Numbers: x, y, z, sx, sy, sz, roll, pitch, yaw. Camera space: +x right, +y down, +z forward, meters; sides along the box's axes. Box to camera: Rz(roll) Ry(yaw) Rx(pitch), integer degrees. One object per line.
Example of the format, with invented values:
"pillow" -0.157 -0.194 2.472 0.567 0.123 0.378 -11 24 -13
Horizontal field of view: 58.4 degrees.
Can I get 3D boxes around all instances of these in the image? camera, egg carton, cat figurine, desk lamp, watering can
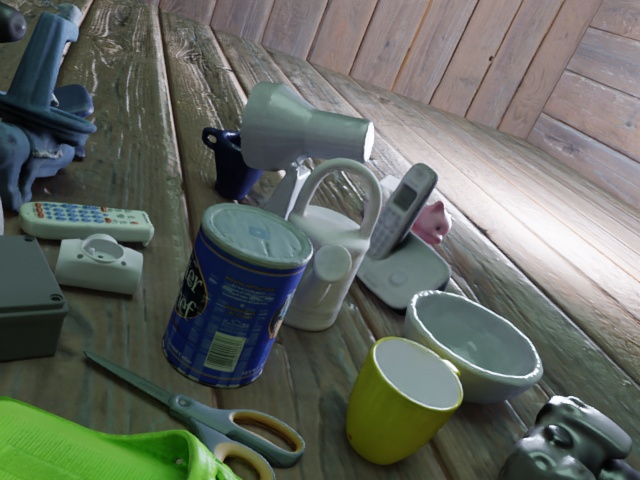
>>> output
"camera" 0.245 0.221 0.519 0.136 0.101 0.144 35 26 26
"egg carton" 0.143 -0.070 1.095 0.107 0.069 0.150 27 23 9
"cat figurine" 0.159 -0.021 0.942 0.128 0.118 0.067 13 25 -22
"desk lamp" -0.025 -0.092 0.801 0.203 0.213 0.118 27 23 8
"watering can" 0.008 0.003 0.650 0.101 0.194 0.172 9 27 -29

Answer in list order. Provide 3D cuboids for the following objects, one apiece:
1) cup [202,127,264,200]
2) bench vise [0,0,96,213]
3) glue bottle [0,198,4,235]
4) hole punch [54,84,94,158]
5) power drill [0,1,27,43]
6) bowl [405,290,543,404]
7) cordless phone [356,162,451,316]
"cup" -0.142 -0.118 0.899 0.117 0.095 0.092 25 23 5
"bench vise" -0.315 -0.150 0.648 0.122 0.220 0.207 13 25 -23
"glue bottle" -0.310 -0.049 0.492 0.078 0.173 0.037 15 24 -18
"hole punch" -0.379 -0.175 0.806 0.101 0.091 0.108 5 29 -37
"power drill" -0.441 -0.193 0.637 0.229 0.208 0.076 25 23 3
"bowl" 0.164 0.134 0.663 0.167 0.075 0.167 20 23 -9
"cordless phone" 0.126 -0.003 0.784 0.094 0.185 0.147 2 31 -41
